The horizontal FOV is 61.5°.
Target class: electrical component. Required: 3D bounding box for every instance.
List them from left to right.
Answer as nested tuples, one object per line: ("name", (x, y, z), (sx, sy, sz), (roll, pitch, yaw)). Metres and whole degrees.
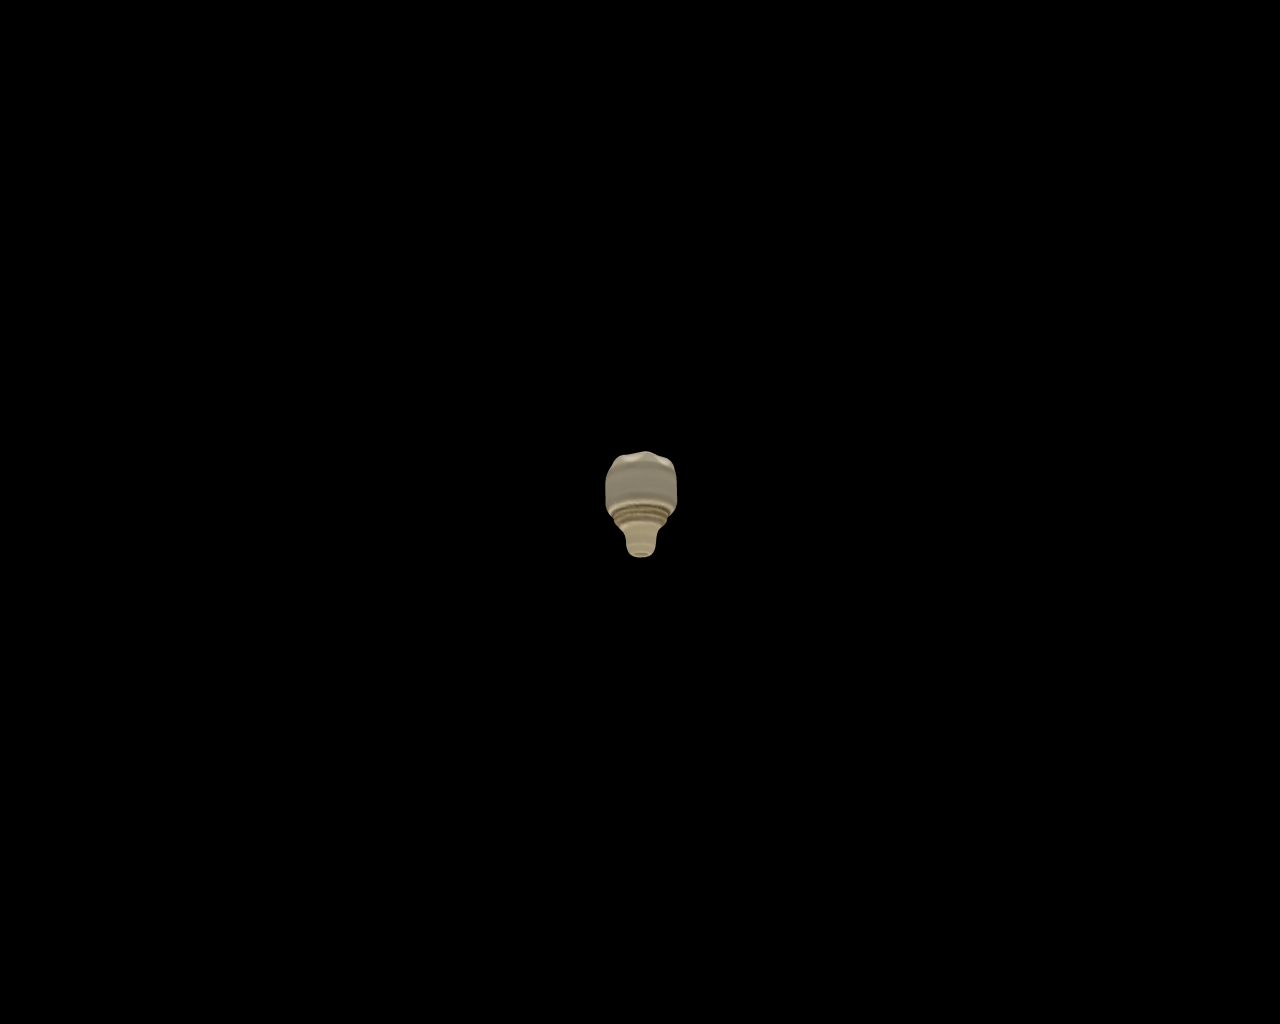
("electrical component", (0.001, -0.003, 0.650), (0.043, 0.062, 0.043), (0, -19, 0))
